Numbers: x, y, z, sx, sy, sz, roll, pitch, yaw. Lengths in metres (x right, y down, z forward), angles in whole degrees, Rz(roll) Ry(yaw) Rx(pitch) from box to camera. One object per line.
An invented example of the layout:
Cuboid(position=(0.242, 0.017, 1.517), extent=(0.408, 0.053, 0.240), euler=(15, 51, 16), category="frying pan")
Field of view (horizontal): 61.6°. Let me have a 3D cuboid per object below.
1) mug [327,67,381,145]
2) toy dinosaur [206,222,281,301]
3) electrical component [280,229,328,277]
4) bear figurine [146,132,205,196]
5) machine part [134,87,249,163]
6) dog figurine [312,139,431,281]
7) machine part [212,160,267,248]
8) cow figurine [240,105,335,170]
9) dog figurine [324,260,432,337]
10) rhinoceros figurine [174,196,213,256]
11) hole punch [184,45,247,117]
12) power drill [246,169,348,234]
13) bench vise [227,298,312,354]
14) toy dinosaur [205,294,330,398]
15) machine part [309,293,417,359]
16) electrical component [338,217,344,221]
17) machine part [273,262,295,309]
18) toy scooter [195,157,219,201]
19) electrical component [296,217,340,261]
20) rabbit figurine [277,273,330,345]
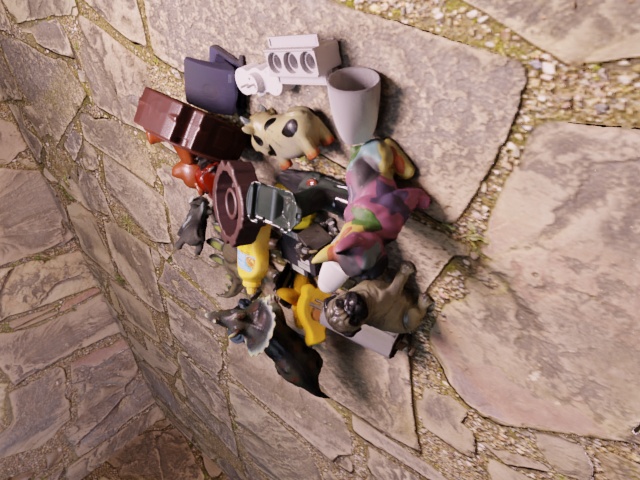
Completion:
Cuboid(position=(0.050, -0.214, 0.860), extent=(0.110, 0.081, 0.107), euler=(-122, 20, -46), category="mug")
Cuboid(position=(-0.197, 0.049, 1.373), extent=(0.199, 0.105, 0.470), euler=(43, 138, 18), category="toy dinosaur")
Cuboid(position=(-0.033, 0.017, 1.182), extent=(0.115, 0.058, 0.134), euler=(30, 140, 36), category="electrical component")
Cuboid(position=(-0.344, -0.207, 1.325), extent=(0.120, 0.132, 0.195), euler=(-103, 12, -52), category="bear figurine")
Cuboid(position=(-0.267, -0.233, 1.125), extent=(0.202, 0.201, 0.087), euler=(31, 101, 33), category="machine part")
Cuboid(position=(0.066, -0.044, 0.855), extent=(0.108, 0.219, 0.191), euler=(-24, 99, 53), category="dog figurine")
Cuboid(position=(-0.167, -0.076, 1.096), extent=(0.180, 0.056, 0.179), euler=(21, 115, 57), category="machine part")
Cuboid(position=(-0.073, -0.203, 1.016), extent=(0.195, 0.085, 0.127), euler=(-5, 121, 56), category="cow figurine")
Cuboid(position=(0.102, 0.143, 1.000), extent=(0.121, 0.190, 0.172), euler=(-17, 106, 56), category="dog figurine")
Cuboid(position=(-0.327, -0.045, 1.404), extent=(0.073, 0.190, 0.112), euler=(16, 122, -16), category="rhinoceros figurine")
Cuboid(position=(-0.212, -0.317, 1.091), extent=(0.116, 0.092, 0.142), euler=(36, 139, 22), category="hole punch")
Cuboid(position=(-0.038, -0.077, 0.976), extent=(0.232, 0.207, 0.085), euler=(21, 108, 30), category="power drill")
Cuboid(position=(-0.126, 0.237, 1.408), extent=(0.241, 0.223, 0.128), euler=(19, 92, 14), category="bench vise")
Cuboid(position=(-0.074, 0.262, 1.236), extent=(0.404, 0.131, 0.192), euler=(47, -176, -15), category="toy dinosaur")
Cuboid(position=(0.088, 0.177, 1.122), extent=(0.243, 0.079, 0.079), euler=(23, 137, 21), category="machine part")
Cuboid(position=(0.074, -0.023, 1.043), extent=(0.094, 0.021, 0.063), euler=(19, 133, 43), category="electrical component")
Cuboid(position=(-0.087, 0.120, 1.337), extent=(0.039, 0.084, 0.138), euler=(11, 147, 11), category="machine part")
Cuboid(position=(-0.241, -0.141, 1.228), extent=(0.184, 0.075, 0.135), euler=(46, 167, 39), category="toy scooter")
Cuboid(position=(-0.004, -0.003, 1.066), extent=(0.078, 0.102, 0.045), euler=(55, 170, 35), category="electrical component")
Cuboid(position=(-0.029, 0.162, 1.258), extent=(0.162, 0.122, 0.173), euler=(48, 166, -2), category="rabbit figurine")
